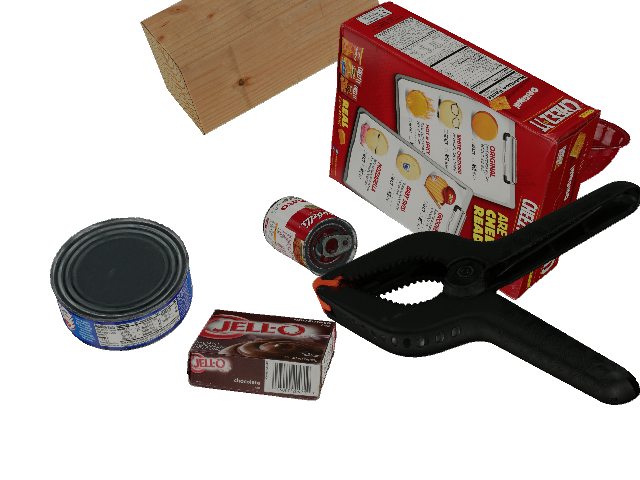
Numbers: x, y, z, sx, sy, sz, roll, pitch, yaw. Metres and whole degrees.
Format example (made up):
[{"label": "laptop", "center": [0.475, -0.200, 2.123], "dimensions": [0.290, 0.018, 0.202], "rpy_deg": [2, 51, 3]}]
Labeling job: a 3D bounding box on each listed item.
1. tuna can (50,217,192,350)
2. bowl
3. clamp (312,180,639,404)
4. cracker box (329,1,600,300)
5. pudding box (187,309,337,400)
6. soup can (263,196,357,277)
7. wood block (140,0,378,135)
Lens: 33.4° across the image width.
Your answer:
[{"label": "tuna can", "center": [-0.124, 0.027, 0.671], "dimensions": [0.086, 0.086, 0.034], "rpy_deg": [0, -43, 2]}, {"label": "bowl", "center": [0.252, -0.102, 1.171], "dimensions": [0.162, 0.055, 0.162], "rpy_deg": [6, 22, -3]}, {"label": "clamp", "center": [0.100, 0.024, 0.662], "dimensions": [0.210, 0.164, 0.036], "rpy_deg": [2, -44, 26]}, {"label": "cracker box", "center": [0.108, -0.077, 0.876], "dimensions": [0.214, 0.164, 0.072], "rpy_deg": [35, 51, 29]}, {"label": "pudding box", "center": [-0.048, 0.095, 0.908], "dimensions": [0.113, 0.039, 0.090], "rpy_deg": [7, 20, 7]}, {"label": "soup can", "center": [-0.013, -0.006, 1.199], "dimensions": [0.068, 0.068, 0.102], "rpy_deg": [0, 16, -31]}, {"label": "wood block", "center": [-0.053, -0.203, 1.025], "dimensions": [0.206, 0.090, 0.091], "rpy_deg": [-31, -38, -11]}]
